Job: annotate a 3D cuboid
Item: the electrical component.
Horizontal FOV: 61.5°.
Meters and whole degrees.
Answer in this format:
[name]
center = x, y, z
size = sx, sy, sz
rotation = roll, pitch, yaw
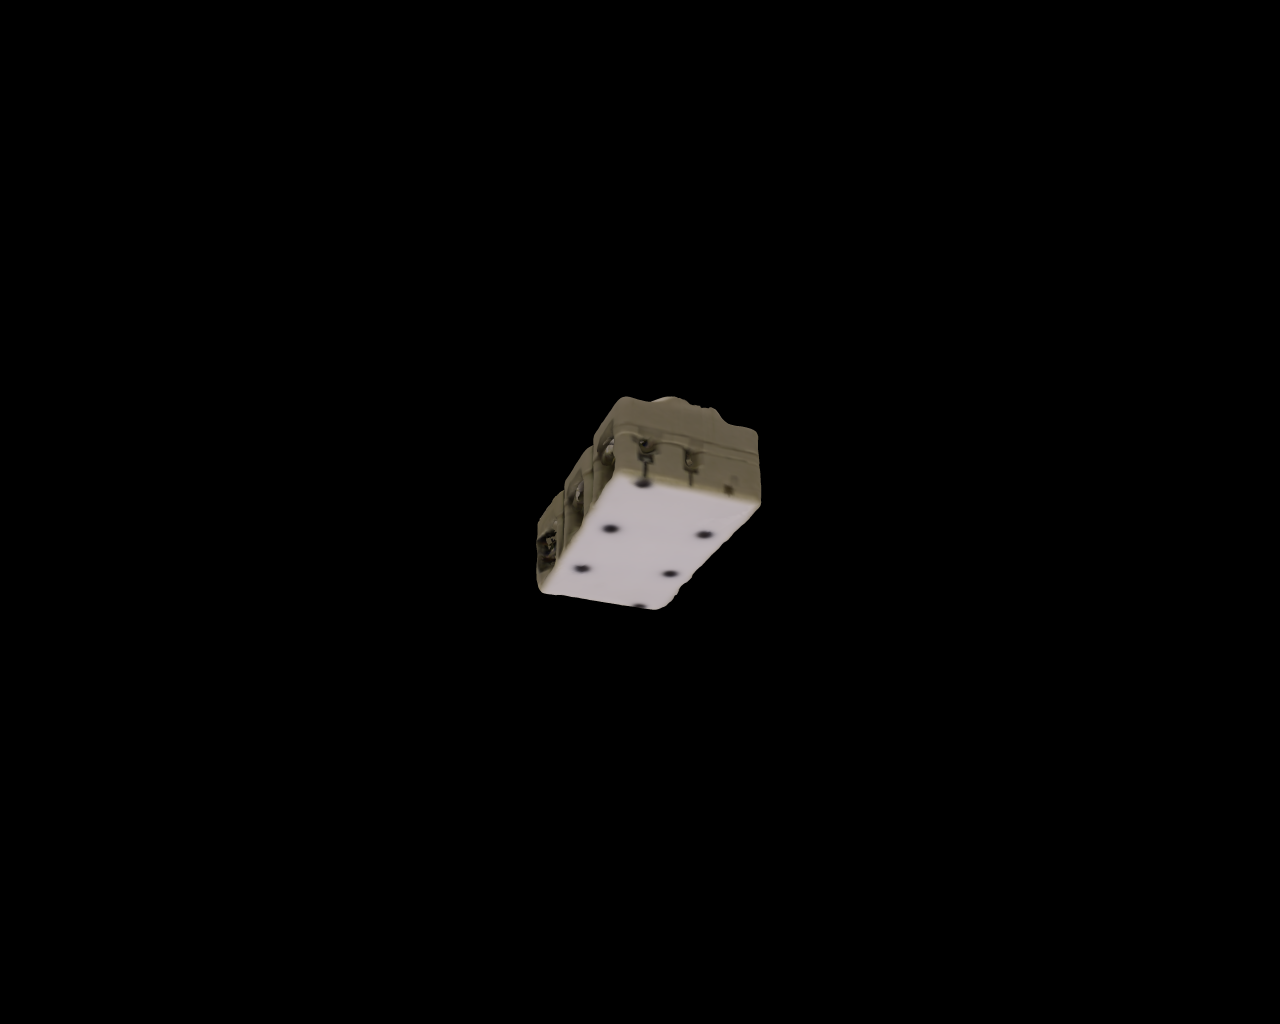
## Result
[electrical component]
center = 0.001, -0.003, 0.650
size = 0.089, 0.062, 0.150
rotation = 12, -33, -19
